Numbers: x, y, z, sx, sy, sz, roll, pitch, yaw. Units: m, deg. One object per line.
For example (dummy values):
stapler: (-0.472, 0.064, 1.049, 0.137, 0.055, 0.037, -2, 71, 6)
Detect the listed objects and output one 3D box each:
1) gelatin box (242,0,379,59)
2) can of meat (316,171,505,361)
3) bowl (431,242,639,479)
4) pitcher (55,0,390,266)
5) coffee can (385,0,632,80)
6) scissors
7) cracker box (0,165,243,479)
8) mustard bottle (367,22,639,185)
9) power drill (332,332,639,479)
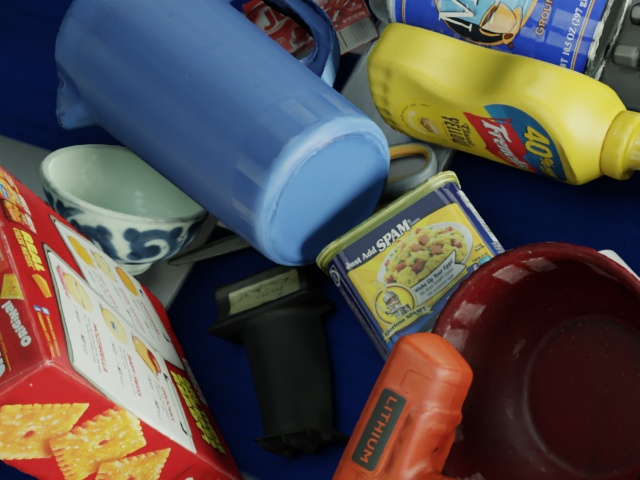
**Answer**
gelatin box: (-0.009, -0.169, 0.819, 0.089, 0.030, 0.073, -25, 54, 7)
can of meat: (0.063, 0.022, 0.650, 0.102, 0.057, 0.084, -34, 68, 3)
bowl: (0.133, 0.083, 0.571, 0.162, 0.055, 0.162, -8, 79, 44)
pitcher: (-0.059, -0.095, 0.727, 0.243, 0.144, 0.149, 40, 120, 36)
coffee can: (0.127, -0.167, 0.698, 0.140, 0.103, 0.102, 22, 71, 17)
scissors: (-0.005, 0.001, 0.726, 0.202, 0.016, 0.096, -29, 54, 5)
cracker box: (-0.144, 0.068, 0.622, 0.072, 0.213, 0.164, -34, 54, 3)
mustard bottle: (0.126, -0.078, 0.668, 0.192, 0.096, 0.058, 22, 72, 31)
power drill: (0.103, 0.116, 0.506, 0.188, 0.057, 0.184, 30, 97, 41)
